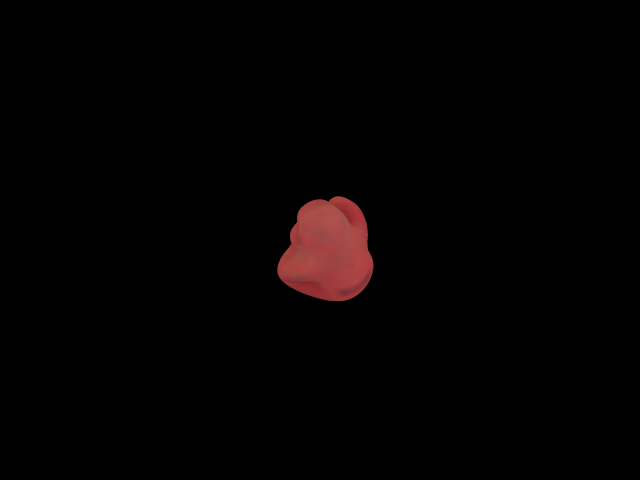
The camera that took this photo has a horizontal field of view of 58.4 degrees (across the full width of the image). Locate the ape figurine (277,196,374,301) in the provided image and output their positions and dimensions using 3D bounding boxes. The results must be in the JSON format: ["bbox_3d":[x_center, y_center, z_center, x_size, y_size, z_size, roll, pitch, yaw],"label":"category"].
[{"bbox_3d":[0.004,0.001,0.400,0.078,0.092,0.076,-30,70,-11],"label":"ape figurine"}]
